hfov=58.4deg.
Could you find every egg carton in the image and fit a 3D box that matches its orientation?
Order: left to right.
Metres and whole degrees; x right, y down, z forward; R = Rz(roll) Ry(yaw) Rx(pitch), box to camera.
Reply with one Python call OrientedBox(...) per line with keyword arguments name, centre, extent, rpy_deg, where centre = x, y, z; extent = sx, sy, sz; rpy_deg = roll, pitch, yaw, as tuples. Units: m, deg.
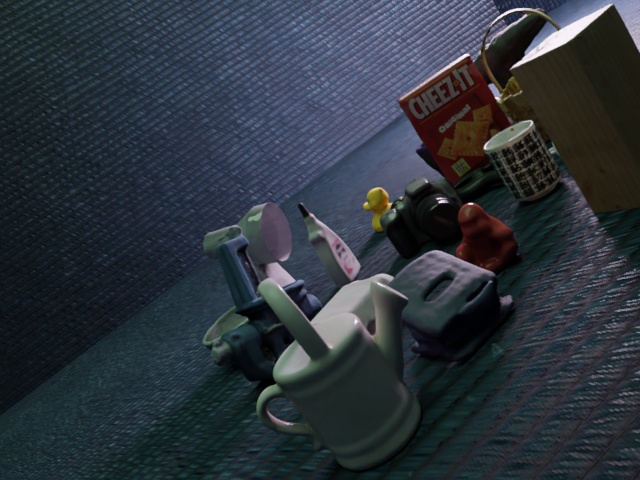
OrientedBox(name="egg carton", centre=(0.050, 0.108, 0.770), extent=(0.107, 0.069, 0.150), rpy_deg=(-22, 17, 49))

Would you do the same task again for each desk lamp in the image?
OrientedBox(name="desk lamp", centre=(-0.128, 0.049, 1.173), extent=(0.203, 0.214, 0.118), rpy_deg=(-29, 13, 28))

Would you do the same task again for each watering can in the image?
OrientedBox(name="watering can", centre=(0.010, 0.110, 0.553), extent=(0.173, 0.194, 0.100), rpy_deg=(-41, 13, -26))

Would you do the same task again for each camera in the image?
OrientedBox(name="camera", centre=(0.173, -0.043, 0.956), extent=(0.143, 0.101, 0.137), rpy_deg=(-34, 11, 7))

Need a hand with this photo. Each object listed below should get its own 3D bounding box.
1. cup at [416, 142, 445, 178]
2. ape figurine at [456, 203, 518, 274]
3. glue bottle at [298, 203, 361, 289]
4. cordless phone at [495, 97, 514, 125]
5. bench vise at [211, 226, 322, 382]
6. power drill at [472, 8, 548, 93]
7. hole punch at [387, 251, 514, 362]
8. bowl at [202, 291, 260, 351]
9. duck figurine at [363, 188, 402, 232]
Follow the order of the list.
OrientedBox(name="cup", centre=(0.280, -0.195, 1.294), extent=(0.091, 0.095, 0.118), rpy_deg=(-28, 13, 33))
OrientedBox(name="ape figurine", centre=(0.204, -0.005, 0.725), extent=(0.077, 0.092, 0.076), rpy_deg=(-23, 16, 47))
OrientedBox(name="glue bottle", centre=(0.010, 0.004, 1.057), extent=(0.037, 0.173, 0.078), rpy_deg=(-29, 13, 26))
OrientedBox(name="cordless phone", centre=(0.342, -0.298, 1.310), extent=(0.147, 0.185, 0.094), rpy_deg=(-33, 11, 9))
OrientedBox(name="bench vise", centre=(-0.101, 0.093, 0.887), extent=(0.121, 0.220, 0.208), rpy_deg=(-29, 13, 27))
OrientedBox(name="power drill", centre=(0.418, -0.343, 1.208), extent=(0.229, 0.208, 0.076), rpy_deg=(-22, 17, 50))
OrientedBox(name="hole punch", centre=(0.137, 0.066, 0.628), extent=(0.109, 0.091, 0.101), rpy_deg=(-40, 12, -22))
OrientedBox(name="bowl", centre=(-0.129, 0.164, 1.055), extent=(0.167, 0.075, 0.167), rpy_deg=(-34, 11, 8))
OrientedBox(name="duck figurine", centre=(0.139, -0.075, 1.231), extent=(0.104, 0.086, 0.078), rpy_deg=(-25, 15, 41))
